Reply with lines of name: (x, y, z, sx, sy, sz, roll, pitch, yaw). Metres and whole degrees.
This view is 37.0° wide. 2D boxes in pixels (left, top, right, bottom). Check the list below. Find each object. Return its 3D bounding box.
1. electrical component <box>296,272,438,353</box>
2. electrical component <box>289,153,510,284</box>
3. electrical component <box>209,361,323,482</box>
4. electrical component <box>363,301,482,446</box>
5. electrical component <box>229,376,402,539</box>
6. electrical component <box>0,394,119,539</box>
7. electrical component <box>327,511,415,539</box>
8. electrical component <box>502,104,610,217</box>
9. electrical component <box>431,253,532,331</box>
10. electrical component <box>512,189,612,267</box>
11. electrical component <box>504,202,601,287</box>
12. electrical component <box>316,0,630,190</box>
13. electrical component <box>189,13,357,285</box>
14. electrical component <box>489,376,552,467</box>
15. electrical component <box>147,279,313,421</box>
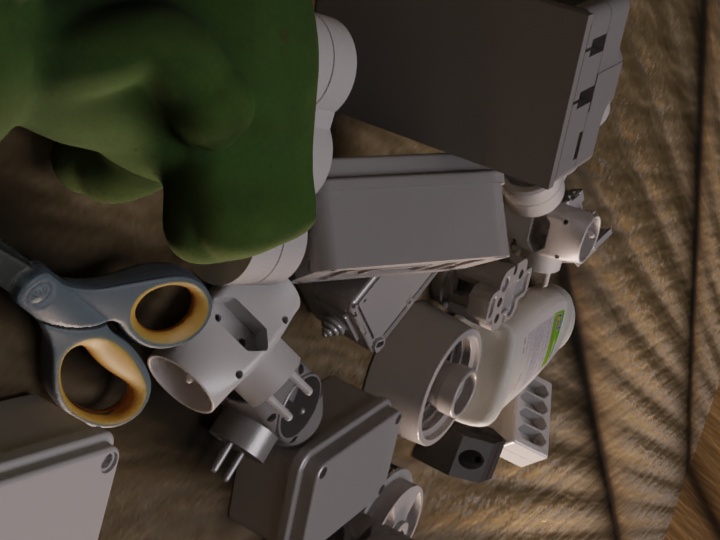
electrical component: (0.000, 0.000, 0.665, 0.096, 0.061, 0.061, -51, 149, -17)
electrical component: (0.016, -0.028, 0.585, 0.113, 0.078, 0.057, -5, 85, -20)
electrical component: (-0.062, 0.086, 0.628, 0.079, 0.044, 0.077, -59, 154, -16)
electrical component: (0.056, 0.085, 0.838, 0.108, 0.060, 0.108, -44, 147, -40)
electrical component: (-0.027, 0.129, 0.716, 0.113, 0.057, 0.078, -25, 132, -55)
electrical component: (-0.163, 0.116, 0.440, 0.109, 0.056, 0.108, -8, 118, -61)
electrical component: (-0.039, 0.240, 0.729, 0.186, 0.105, 0.060, -38, 143, -46)
electrical component: (0.165, -0.103, 0.904, 0.138, 0.052, 0.073, -59, 153, -16)
electrical component: (0.094, 0.009, 0.853, 0.078, 0.057, 0.058, -29, 135, -53)
electrical component: (0.180, -0.040, 0.969, 0.042, 0.081, 0.063, -34, 117, -49)
electrical component: (0.160, -0.023, 0.932, 0.043, 0.077, 0.079, -32, 138, -51)
electrical component: (0.054, -0.114, 0.562, 0.062, 0.150, 0.089, -31, 137, -49)
electrical component: (-0.055, -0.059, 0.510, 0.074, 0.052, 0.138, 0, 111, -52)
electrical component: (0.147, 0.151, 1.075, 0.047, 0.076, 0.083, 28, 52, -25)
electrical component: (-0.059, 0.046, 0.570, 0.077, 0.079, 0.043, -51, -167, -31)
